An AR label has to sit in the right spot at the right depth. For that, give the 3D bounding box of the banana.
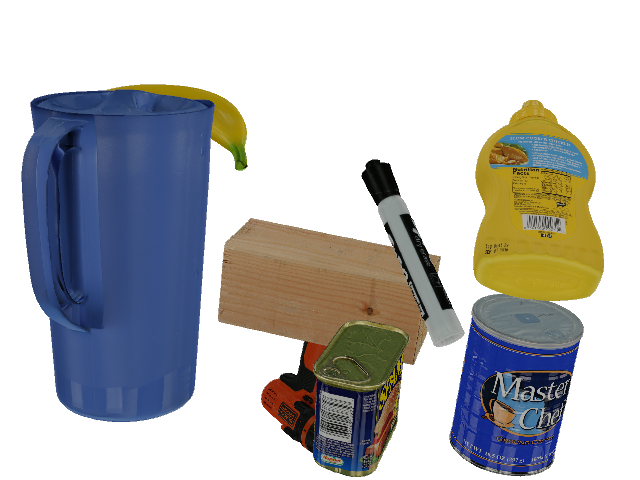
[{"bbox_3d":[-0.144,-0.112,0.961,0.198,0.037,0.069,12,48,20],"label":"banana"}]

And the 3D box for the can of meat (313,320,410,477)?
[{"bbox_3d":[0.031,0.124,0.840,0.057,0.084,0.102,11,24,16],"label":"can of meat"}]

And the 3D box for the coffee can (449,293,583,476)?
[{"bbox_3d":[0.183,0.134,1.008,0.103,0.140,0.103,6,22,-3],"label":"coffee can"}]

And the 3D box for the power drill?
[{"bbox_3d":[0.016,0.157,1.249,0.057,0.188,0.185,15,10,-43],"label":"power drill"}]

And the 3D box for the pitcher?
[{"bbox_3d":[-0.153,0.011,0.802,0.149,0.243,0.145,-4,16,-22],"label":"pitcher"}]

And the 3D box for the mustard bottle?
[{"bbox_3d":[0.174,-0.043,0.865,0.096,0.191,0.058,6,-39,2],"label":"mustard bottle"}]

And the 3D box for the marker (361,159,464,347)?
[{"bbox_3d":[0.052,0.005,0.627,0.020,0.121,0.020,-19,-22,-8],"label":"marker"}]

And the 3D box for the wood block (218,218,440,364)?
[{"bbox_3d":[0.009,0.050,1.094,0.206,0.091,0.090,12,22,12],"label":"wood block"}]
